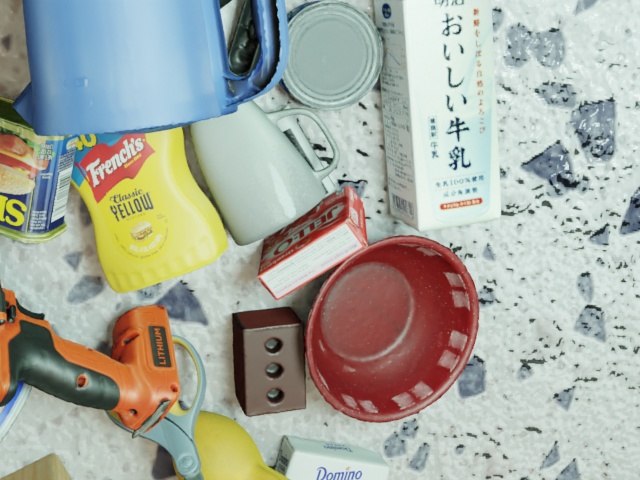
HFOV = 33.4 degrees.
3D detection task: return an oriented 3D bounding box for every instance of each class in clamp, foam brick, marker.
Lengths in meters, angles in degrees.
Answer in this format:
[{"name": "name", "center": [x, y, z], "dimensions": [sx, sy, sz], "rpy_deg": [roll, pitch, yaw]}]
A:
[{"name": "clamp", "center": [-0.036, -0.206, 0.804], "dimensions": [0.039, 0.120, 0.171], "rpy_deg": [33, 76, 13]}, {"name": "foam brick", "center": [-0.043, 0.101, 0.887], "dimensions": [0.053, 0.051, 0.078], "rpy_deg": [-6, 105, -14]}, {"name": "marker", "center": [-0.004, -0.056, 0.875], "dimensions": [0.020, 0.020, 0.121], "rpy_deg": [-33, 110, -6]}]

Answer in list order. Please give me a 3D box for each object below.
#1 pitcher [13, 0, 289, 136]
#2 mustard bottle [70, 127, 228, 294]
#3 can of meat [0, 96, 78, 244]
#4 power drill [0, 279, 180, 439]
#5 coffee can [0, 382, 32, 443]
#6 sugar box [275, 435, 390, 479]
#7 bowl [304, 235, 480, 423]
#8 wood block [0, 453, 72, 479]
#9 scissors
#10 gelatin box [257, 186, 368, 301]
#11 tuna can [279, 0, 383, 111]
[{"name": "pitcher", "center": [-0.120, -0.189, 0.674], "dimensions": [0.149, 0.145, 0.243], "rpy_deg": [-12, 103, -30]}, {"name": "mustard bottle", "center": [-0.146, -0.062, 0.805], "dimensions": [0.096, 0.058, 0.191], "rpy_deg": [-18, 99, 16]}, {"name": "can of meat", "center": [-0.229, -0.055, 0.773], "dimensions": [0.102, 0.057, 0.084], "rpy_deg": [18, 110, 9]}, {"name": "power drill", "center": [-0.202, 0.065, 0.796], "dimensions": [0.187, 0.184, 0.057], "rpy_deg": [19, 129, -34]}, {"name": "coffee can", "center": [-0.299, 0.101, 0.789], "dimensions": [0.140, 0.103, 0.103], "rpy_deg": [38, 91, -20]}, {"name": "sugar box", "center": [-0.008, 0.266, 0.942], "dimensions": [0.093, 0.048, 0.176], "rpy_deg": [14, 96, -18]}, {"name": "bowl", "center": [0.052, 0.068, 0.896], "dimensions": [0.161, 0.055, 0.162], "rpy_deg": [-7, 107, -23]}, {"name": "wood block", "center": [-0.214, 0.255, 0.796], "dimensions": [0.090, 0.206, 0.090], "rpy_deg": [-26, 109, -8]}, {"name": "scissors", "center": [-0.123, 0.173, 0.842], "dimensions": [0.096, 0.016, 0.202], "rpy_deg": [-10, 66, 6]}, {"name": "gelatin box", "center": [-0.005, 0.001, 0.848], "dimensions": [0.089, 0.073, 0.030], "rpy_deg": [-33, 109, 15]}, {"name": "tuna can", "center": [0.005, -0.147, 0.847], "dimensions": [0.086, 0.034, 0.086], "rpy_deg": [-4, 105, -15]}]
